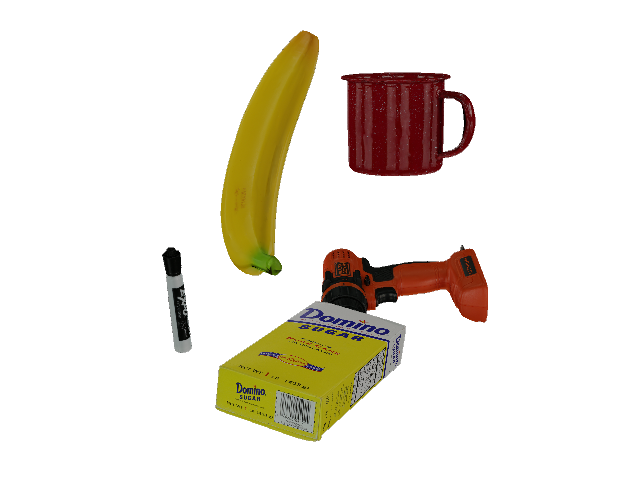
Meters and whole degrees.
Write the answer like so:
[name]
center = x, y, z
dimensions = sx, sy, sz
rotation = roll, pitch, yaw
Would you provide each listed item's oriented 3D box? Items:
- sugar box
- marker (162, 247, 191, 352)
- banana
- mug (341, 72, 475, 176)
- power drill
[sugar box]
center = -0.003, 0.104, 0.896
dimensions = 0.093, 0.048, 0.176
rotation = 15, 23, 22
[marker]
center = -0.151, 0.063, 1.122
dimensions = 0.020, 0.121, 0.020
rotation = -2, 27, 1
[banana]
center = -0.034, -0.051, 0.720
dimensions = 0.070, 0.197, 0.037
rotation = -20, -39, 38
[mug]
center = 0.075, -0.099, 0.907
dimensions = 0.117, 0.081, 0.093
rotation = 5, 13, 24
[power drill]
center = 0.094, 0.062, 1.225
dimensions = 0.187, 0.057, 0.184
rotation = -1, 28, -1
